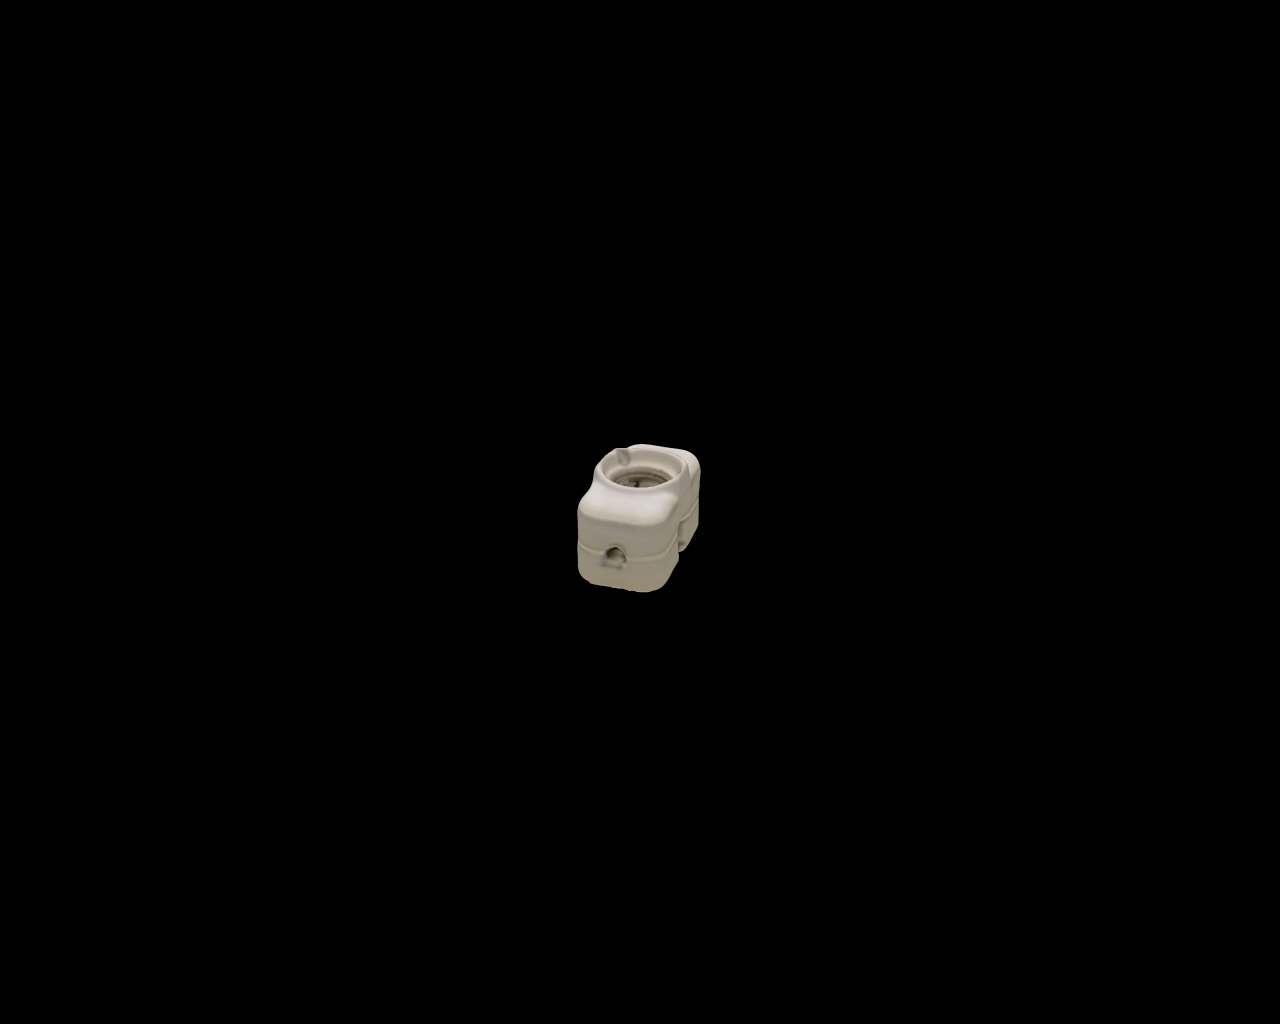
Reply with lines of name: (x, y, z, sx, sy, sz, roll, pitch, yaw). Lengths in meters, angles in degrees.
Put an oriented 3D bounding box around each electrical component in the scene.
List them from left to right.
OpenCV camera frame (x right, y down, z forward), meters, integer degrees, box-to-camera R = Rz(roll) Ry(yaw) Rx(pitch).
electrical component: (0.001, -0.003, 0.650, 0.054, 0.059, 0.095, 9, 30, 17)
